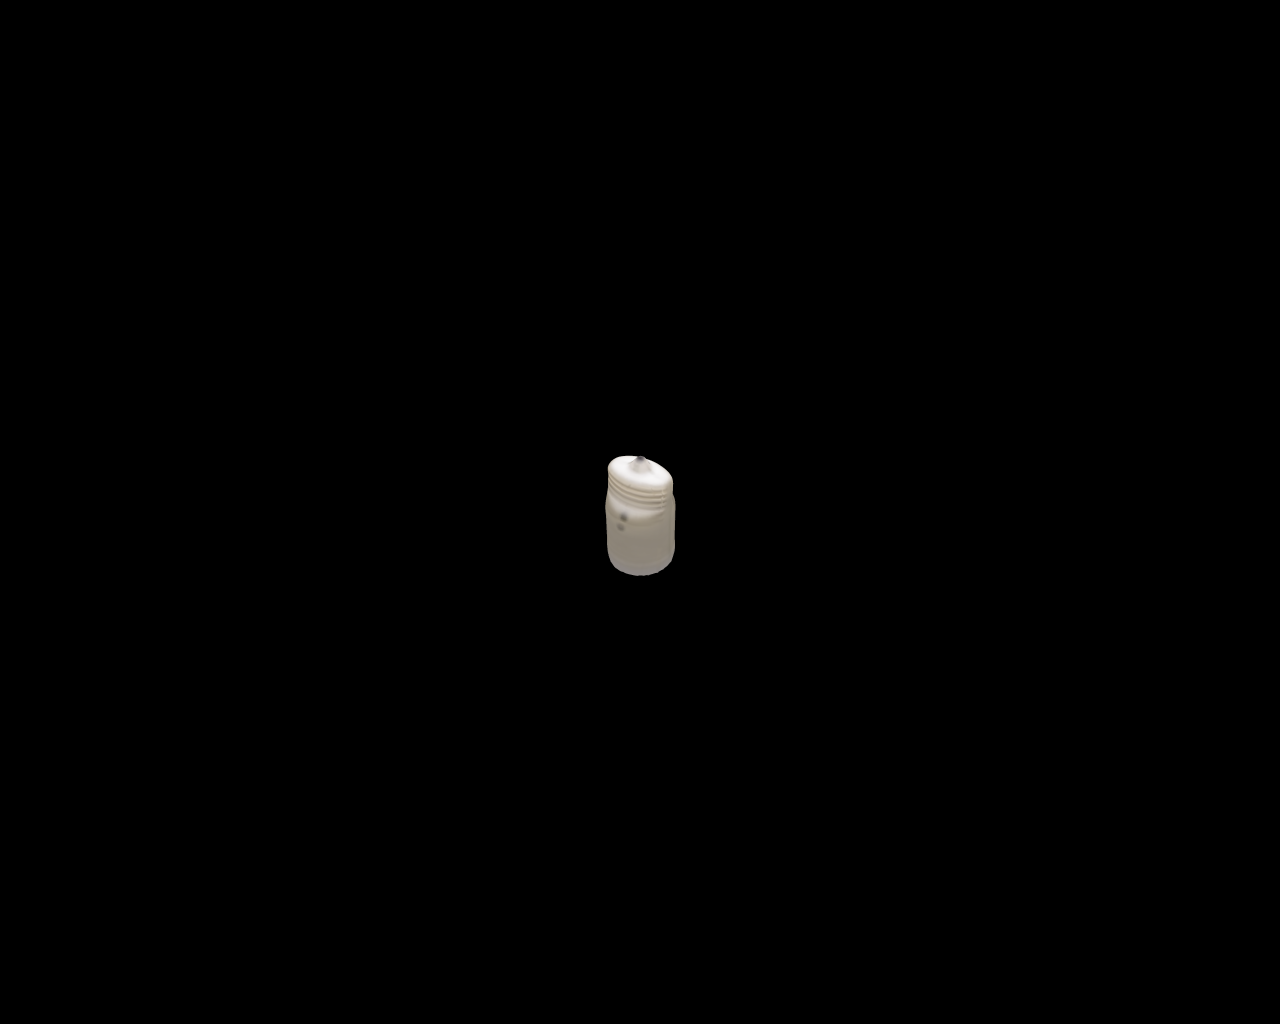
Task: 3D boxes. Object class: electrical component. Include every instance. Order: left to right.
[{"bbox_3d":[0.001,-0.003,0.650,0.043,0.080,0.043,0,41,0],"label":"electrical component"}]
